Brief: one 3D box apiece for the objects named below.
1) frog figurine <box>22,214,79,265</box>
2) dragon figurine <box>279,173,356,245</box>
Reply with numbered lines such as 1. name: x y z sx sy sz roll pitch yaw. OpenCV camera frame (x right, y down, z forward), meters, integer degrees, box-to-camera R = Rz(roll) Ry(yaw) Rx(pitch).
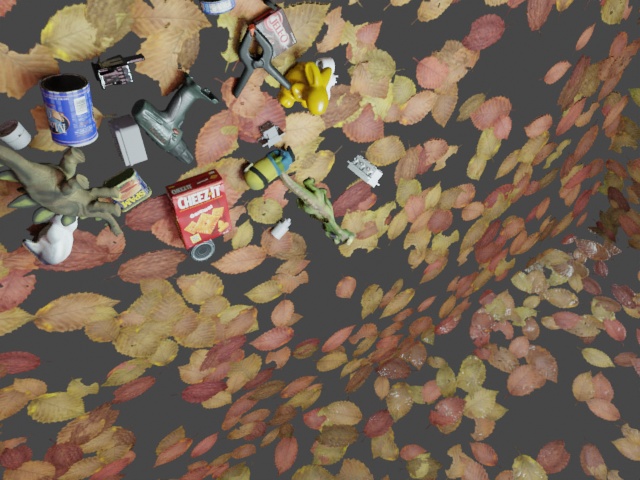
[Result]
1. frog figurine: -0.695 -0.013 1.376 0.161 0.123 0.136 -40 175 -16
2. dragon figurine: 0.005 -0.090 1.788 0.121 0.247 0.405 -44 143 11
